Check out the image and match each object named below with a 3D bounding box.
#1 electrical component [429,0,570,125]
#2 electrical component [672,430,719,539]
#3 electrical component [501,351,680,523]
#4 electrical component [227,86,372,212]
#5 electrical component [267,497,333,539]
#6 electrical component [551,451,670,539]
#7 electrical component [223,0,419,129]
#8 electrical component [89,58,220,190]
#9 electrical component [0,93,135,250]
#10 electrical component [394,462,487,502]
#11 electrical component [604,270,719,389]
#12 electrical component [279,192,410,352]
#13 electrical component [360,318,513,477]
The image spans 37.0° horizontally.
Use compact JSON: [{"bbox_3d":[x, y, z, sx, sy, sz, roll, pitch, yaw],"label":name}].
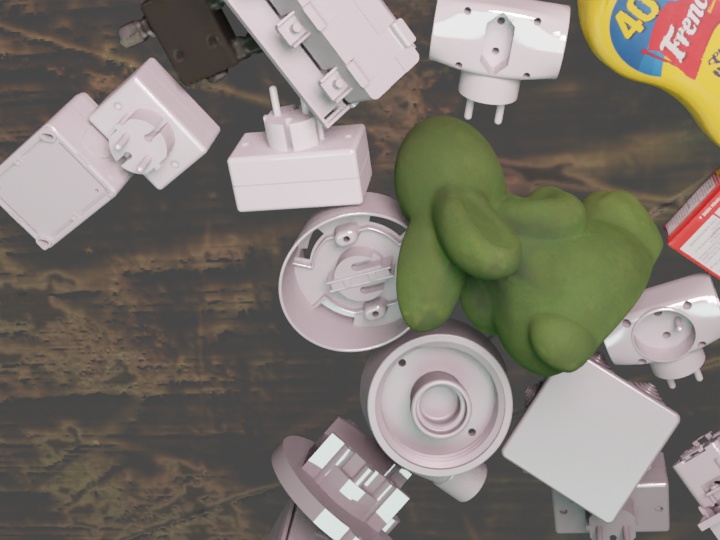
[{"bbox_3d":[0.080,-0.125,0.647,0.077,0.043,0.079,10,122,4],"label":"electrical component"},{"bbox_3d":[0.257,0.149,0.761,0.042,0.081,0.063,-40,78,25],"label":"electrical component"},{"bbox_3d":[0.158,0.110,0.743,0.100,0.048,0.099,32,96,7],"label":"electrical component"},{"bbox_3d":[-0.041,-0.083,0.689,0.083,0.047,0.075,-3,118,11],"label":"electrical component"},{"bbox_3d":[-0.041,0.230,0.842,0.062,0.096,0.061,25,118,-6],"label":"electrical component"},{"bbox_3d":[0.183,0.175,0.786,0.083,0.075,0.047,-4,119,11],"label":"electrical component"},{"bbox_3d":[-0.024,-0.155,0.627,0.079,0.063,0.121,-44,110,-15],"label":"electrical component"},{"bbox_3d":[-0.136,-0.086,0.685,0.047,0.076,0.065,-35,109,25],"label":"electrical component"},{"bbox_3d":[-0.200,-0.065,0.721,0.096,0.061,0.061,-31,110,32],"label":"electrical component"},{"bbox_3d":[0.063,0.145,0.809,0.065,0.044,0.044,37,119,-18],"label":"electrical component"},{"bbox_3d":[0.209,0.047,0.725,0.077,0.044,0.079,-19,115,19],"label":"electrical component"},{"bbox_3d":[0.000,0.000,0.711,0.099,0.064,0.099,3,119,5],"label":"electrical component"},{"bbox_3d":[0.054,0.090,0.742,0.108,0.060,0.108,0,95,0],"label":"electrical component"}]
